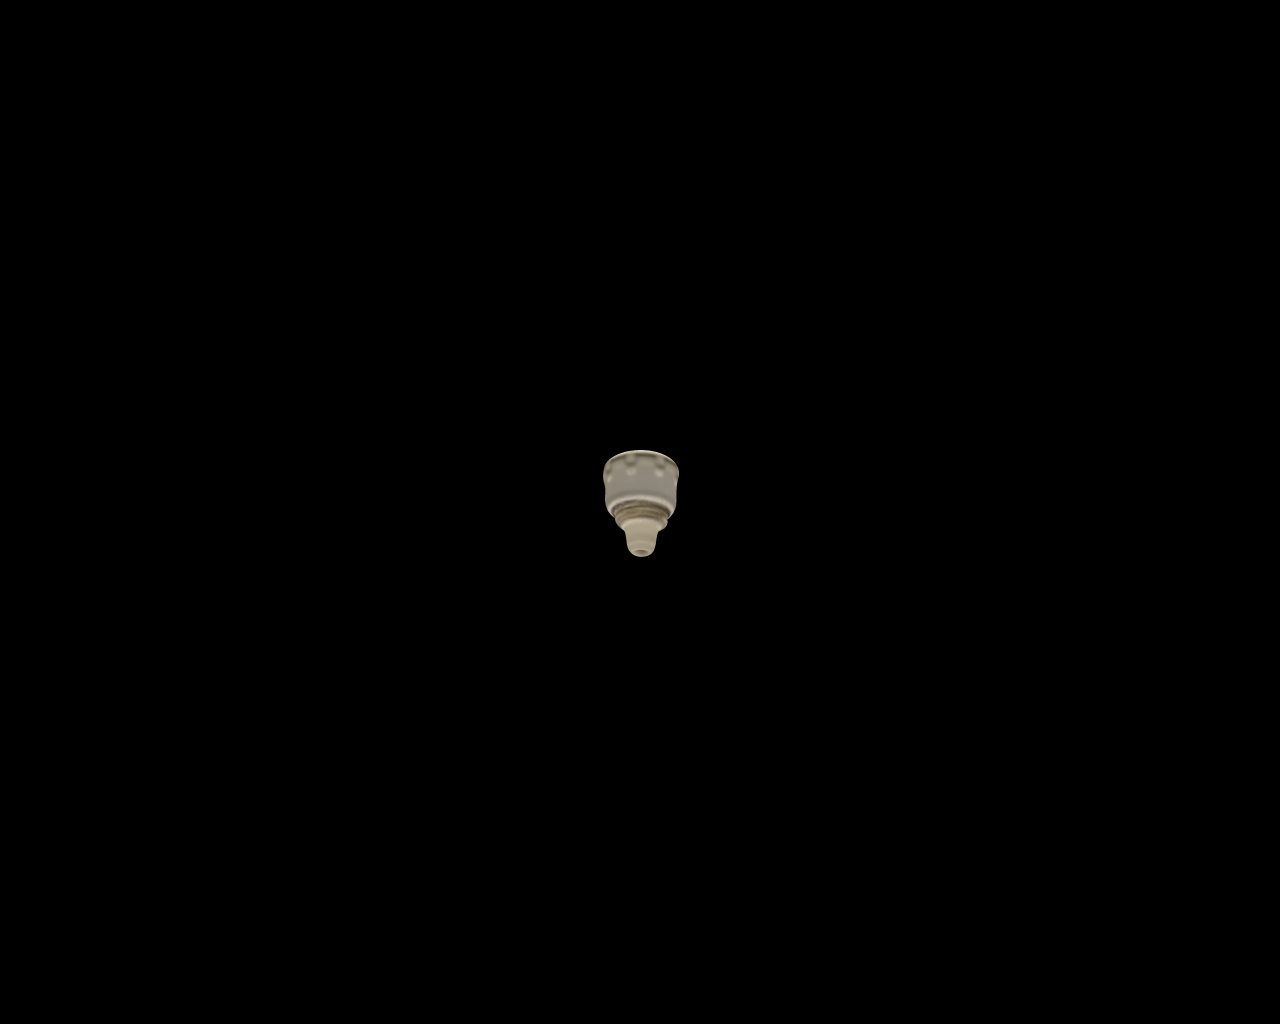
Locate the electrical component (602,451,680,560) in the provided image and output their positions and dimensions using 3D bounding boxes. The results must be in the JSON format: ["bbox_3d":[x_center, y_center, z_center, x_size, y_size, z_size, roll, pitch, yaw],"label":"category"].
[{"bbox_3d":[0.001,-0.003,0.650,0.048,0.062,0.048,0,-25,0],"label":"electrical component"}]
